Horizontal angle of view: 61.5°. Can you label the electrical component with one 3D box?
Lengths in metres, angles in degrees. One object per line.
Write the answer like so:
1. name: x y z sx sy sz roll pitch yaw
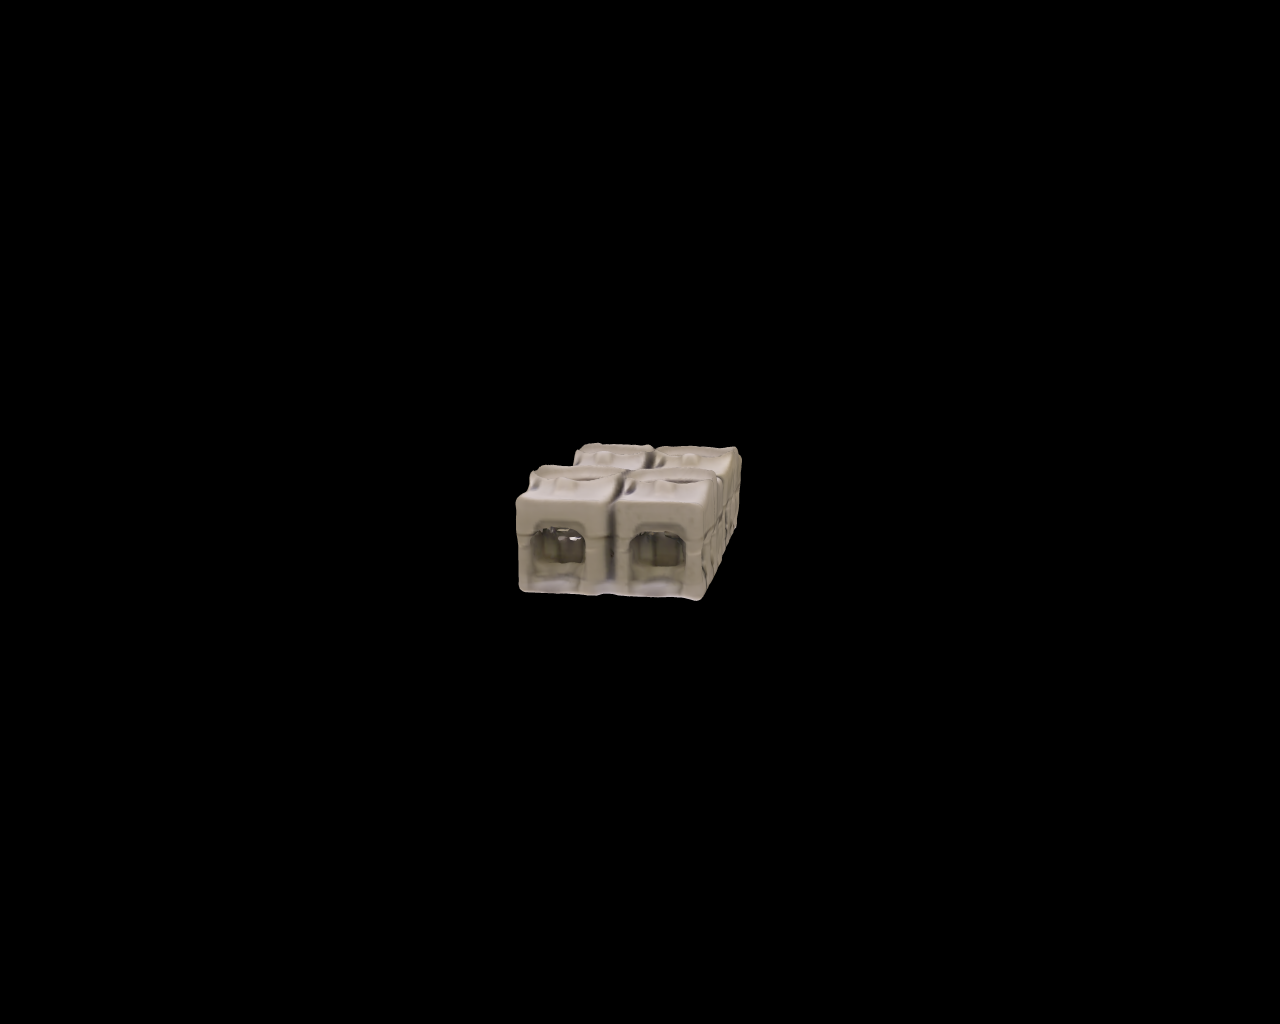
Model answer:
1. electrical component: 0.001 -0.003 0.650 0.105 0.060 0.186 2 12 11
